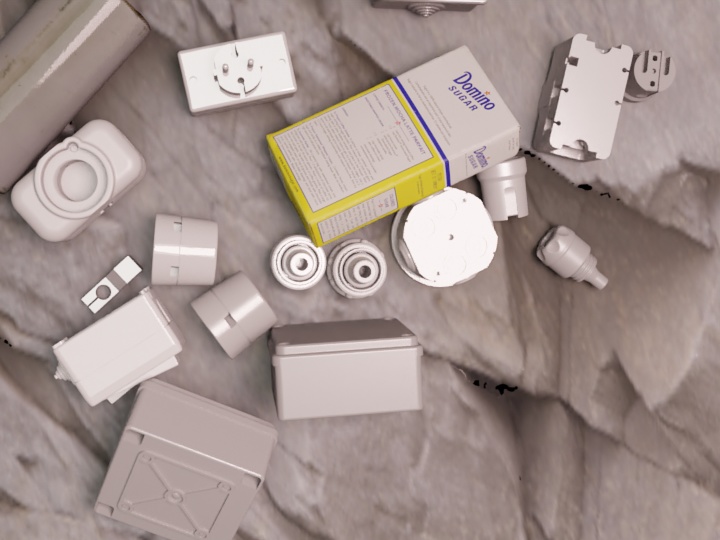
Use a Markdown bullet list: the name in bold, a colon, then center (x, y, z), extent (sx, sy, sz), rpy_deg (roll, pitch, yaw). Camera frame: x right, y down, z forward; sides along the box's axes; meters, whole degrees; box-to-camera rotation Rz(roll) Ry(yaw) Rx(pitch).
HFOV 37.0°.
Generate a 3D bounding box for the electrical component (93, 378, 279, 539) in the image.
- **electrical component**: center (-0.131, 0.149, 0.805), extent (0.109, 0.056, 0.108), rpy_deg (22, 127, -8)

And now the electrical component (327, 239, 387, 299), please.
- **electrical component**: center (0.000, 0.000, 0.837), extent (0.048, 0.062, 0.048), rpy_deg (0, 92, -7)

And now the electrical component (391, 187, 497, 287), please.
- **electrical component**: center (0.067, -0.026, 0.850), extent (0.080, 0.051, 0.080), rpy_deg (0, 92, -7)

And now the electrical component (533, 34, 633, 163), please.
- **electrical component**: center (0.175, -0.134, 0.856), extent (0.050, 0.056, 0.089), rpy_deg (13, 91, -7)

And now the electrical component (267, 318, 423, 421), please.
- **electrical component**: center (-0.013, 0.074, 0.815), extent (0.109, 0.109, 0.056), rpy_deg (-4, 96, -7)

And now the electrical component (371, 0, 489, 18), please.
- **electrical component**: center (0.053, -0.249, 0.840), extent (0.100, 0.048, 0.099), rpy_deg (1, 92, -7)

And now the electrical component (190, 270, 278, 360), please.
- **electrical component**: center (-0.096, 0.033, 0.831), extent (0.047, 0.055, 0.055), rpy_deg (-37, 96, -8)

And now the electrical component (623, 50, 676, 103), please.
- **electrical component**: center (0.229, -0.157, 0.866), extent (0.040, 0.046, 0.040), rpy_deg (0, 92, -7)

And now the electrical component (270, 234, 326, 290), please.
- **electrical component**: center (-0.047, -0.006, 0.831), extent (0.043, 0.062, 0.043), rpy_deg (0, 93, -7)

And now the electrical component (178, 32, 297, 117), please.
- **electrical component**: center (-0.092, -0.150, 0.813), extent (0.083, 0.076, 0.047), rpy_deg (-13, 94, -6)

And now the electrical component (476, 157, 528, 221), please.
- **electrical component**: center (0.115, -0.065, 0.860), extent (0.040, 0.040, 0.046), rpy_deg (-10, 99, -6)

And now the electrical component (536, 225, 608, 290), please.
- **electrical component**: center (0.175, -0.007, 0.872), extent (0.061, 0.035, 0.035), rpy_deg (38, 88, -9)

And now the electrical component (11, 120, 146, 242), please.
- **electrical component**: center (-0.211, -0.067, 0.810), extent (0.095, 0.059, 0.053), rpy_deg (-41, 96, -4)

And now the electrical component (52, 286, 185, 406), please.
- **electrical component**: center (-0.185, 0.063, 0.817), extent (0.096, 0.062, 0.061), rpy_deg (-32, 96, -5)

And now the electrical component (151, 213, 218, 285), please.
- **electrical component**: center (-0.134, -0.014, 0.825), extent (0.047, 0.055, 0.055), rpy_deg (4, 92, -10)
